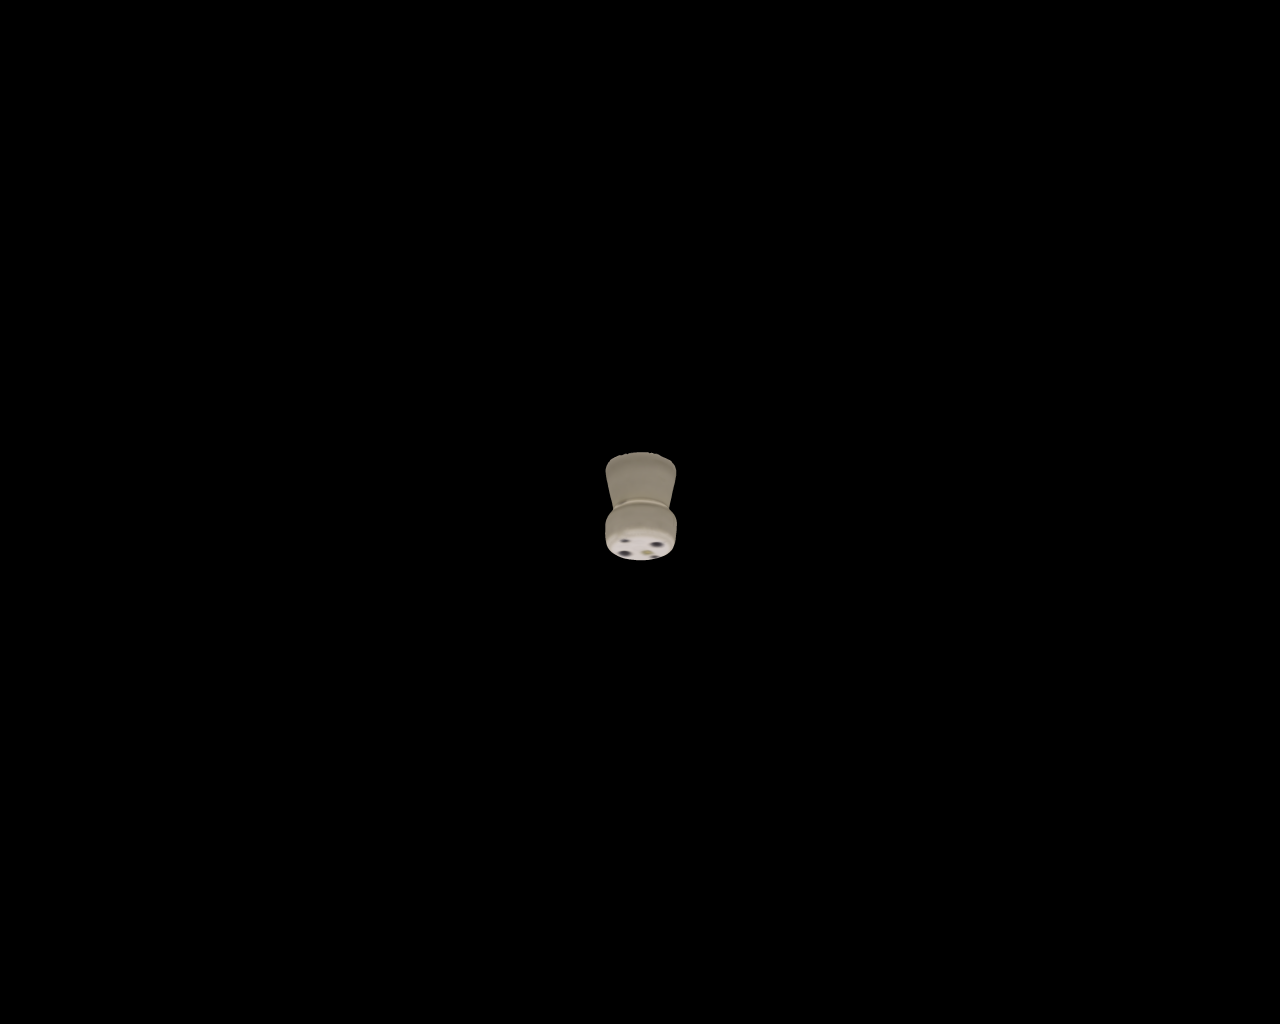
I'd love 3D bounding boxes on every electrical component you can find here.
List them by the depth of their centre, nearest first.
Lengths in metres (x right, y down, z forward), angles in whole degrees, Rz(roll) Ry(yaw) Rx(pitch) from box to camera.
[{"bbox_3d":[0.001,-0.003,0.650,0.045,0.055,0.044,0,-27,0],"label":"electrical component"}]
